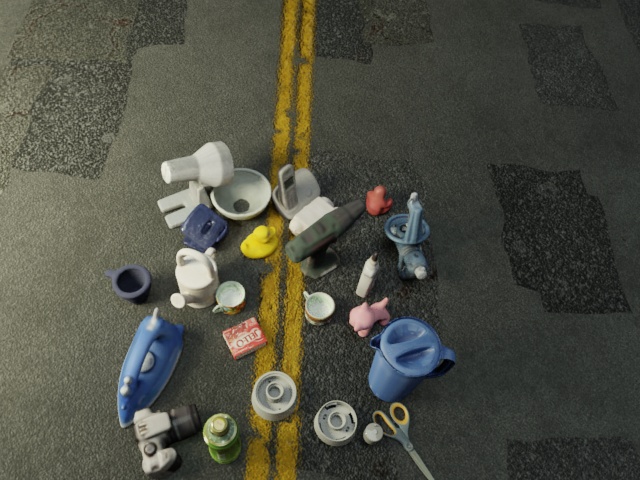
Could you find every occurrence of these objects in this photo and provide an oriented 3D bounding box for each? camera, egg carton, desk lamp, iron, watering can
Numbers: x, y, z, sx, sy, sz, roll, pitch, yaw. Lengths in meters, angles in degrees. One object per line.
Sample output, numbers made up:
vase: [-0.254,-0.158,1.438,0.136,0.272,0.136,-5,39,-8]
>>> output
camera: [-0.323,0.419,1.237,0.137,0.101,0.143,-17,62,-15]
egg carton: [-0.007,-0.051,1.579,0.107,0.069,0.150,40,63,18]
desk lamp: [-0.332,-0.152,1.522,0.203,0.213,0.117,-24,64,-19]
iron: [-0.400,0.282,1.290,0.118,0.141,0.258,14,58,3]
watering can: [-0.299,0.089,1.388,0.101,0.194,0.173,3,58,-4]

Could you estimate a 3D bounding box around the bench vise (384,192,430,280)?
bench vise: [0.251,-0.011,1.492,0.122,0.220,0.207,-25,64,-19]

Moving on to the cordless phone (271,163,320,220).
cordless phone: [-0.065,-0.156,1.569,0.094,0.185,0.148,36,62,16]

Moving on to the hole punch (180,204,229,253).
hole punch: [-0.303,-0.028,1.521,0.101,0.091,0.109,25,59,9]

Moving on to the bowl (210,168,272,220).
bowl: [-0.218,-0.115,1.593,0.167,0.075,0.167,3,58,-4]

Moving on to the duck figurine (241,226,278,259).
duck figurine: [-0.160,-0.002,1.523,0.105,0.086,0.077,-23,63,-19]

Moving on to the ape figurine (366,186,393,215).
ape figurine: [0.167,-0.119,1.626,0.077,0.092,0.076,40,63,18]

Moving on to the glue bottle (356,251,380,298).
glue bottle: [0.128,0.078,1.452,0.037,0.173,0.078,23,59,9]

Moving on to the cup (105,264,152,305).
cup: [-0.468,0.115,1.412,0.117,0.095,0.092,18,58,5]

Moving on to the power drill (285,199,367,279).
power drill: [0.013,0.005,1.464,0.230,0.208,0.075,-31,66,-22]

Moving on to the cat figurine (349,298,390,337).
cat figurine: [0.120,0.185,1.418,0.128,0.118,0.067,-30,65,-21]
